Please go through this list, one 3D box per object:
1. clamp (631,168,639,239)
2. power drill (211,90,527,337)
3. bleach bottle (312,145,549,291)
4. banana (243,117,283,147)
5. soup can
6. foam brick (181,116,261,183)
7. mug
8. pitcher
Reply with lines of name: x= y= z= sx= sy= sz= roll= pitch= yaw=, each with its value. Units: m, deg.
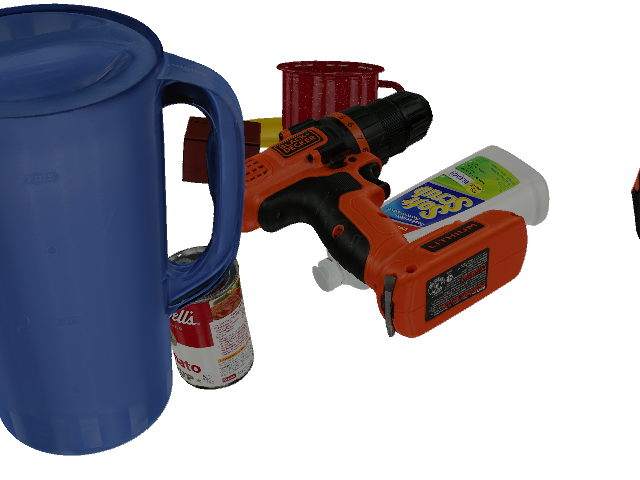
clamp: x=0.272 y=0.009 z=0.695 sx=0.120 sy=0.039 sz=0.171 roll=-4 pitch=46 yaw=-22
power drill: x=0.047 y=-0.027 z=0.716 sx=0.184 sy=0.057 sz=0.188 roll=-29 pitch=45 yaw=-24
bleach bottle: x=0.108 y=-0.011 z=1.095 sx=0.250 sy=0.068 sz=0.103 roll=-27 pitch=45 yaw=-21
banana: x=-0.054 y=-0.124 z=1.310 sx=0.198 sy=0.037 sz=0.069 roll=7 pitch=39 yaw=17
soup can: x=-0.094 y=0.064 z=0.881 sx=0.068 sy=0.102 sz=0.068 roll=-4 pitch=39 yaw=3
foam brick: x=-0.101 y=-0.092 z=1.103 sx=0.078 sy=0.051 sz=0.053 roll=5 pitch=31 yaw=-2
mug: x=0.020 y=-0.111 z=0.929 sx=0.117 sy=0.081 sz=0.093 roll=-2 pitch=16 yaw=-13
pitcher: x=-0.134 y=0.001 z=0.598 sx=0.149 sy=0.243 sz=0.144 roll=28 pitch=44 yaw=34
